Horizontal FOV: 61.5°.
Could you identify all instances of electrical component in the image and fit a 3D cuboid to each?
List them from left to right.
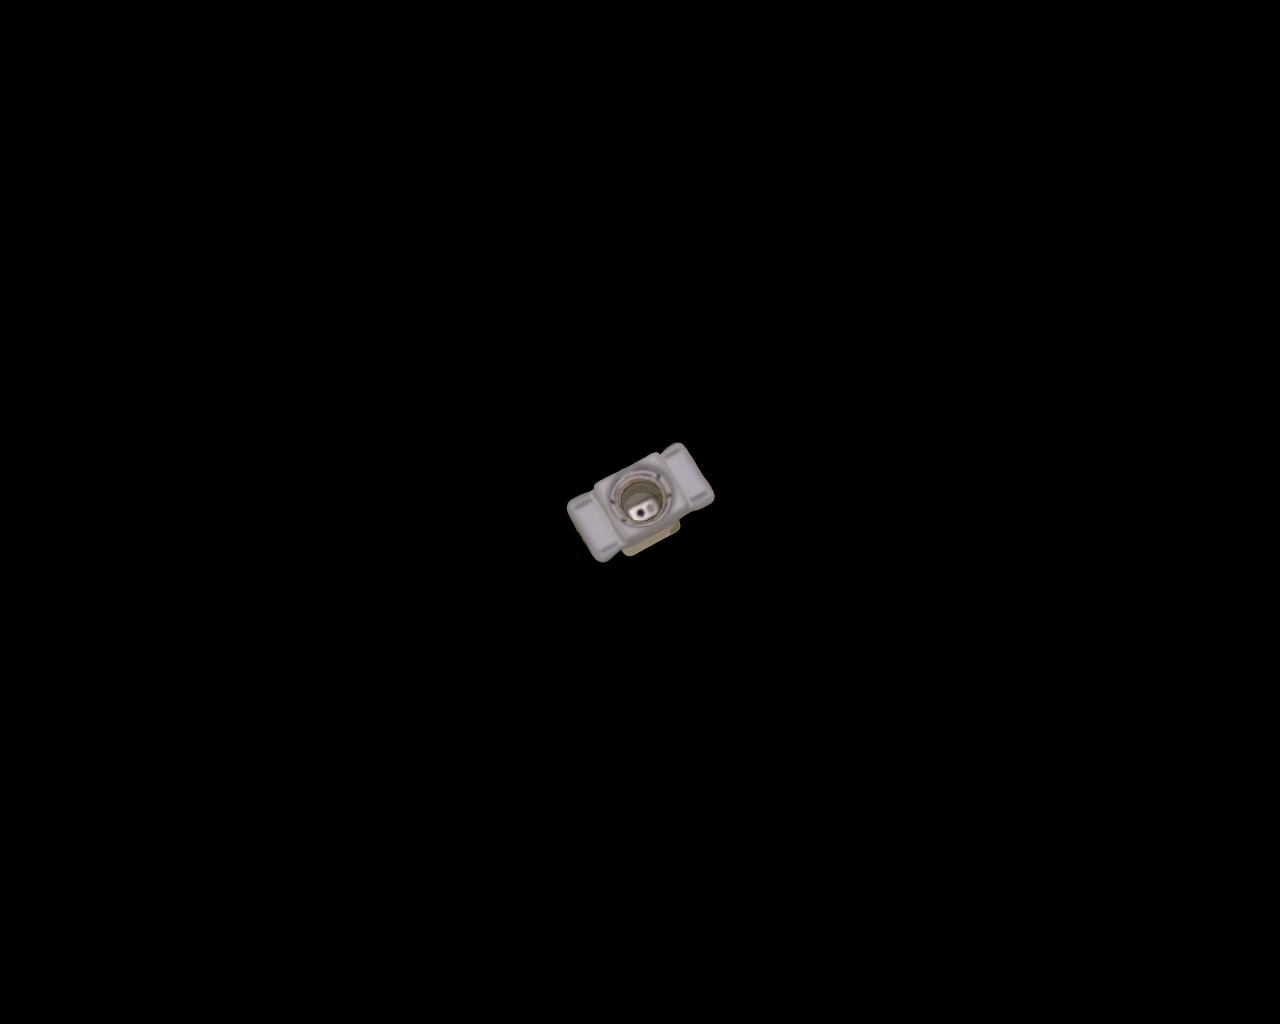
[{"bbox_3d":[0.001,-0.003,0.650,0.081,0.042,0.063,-27,-14,-7],"label":"electrical component"}]
